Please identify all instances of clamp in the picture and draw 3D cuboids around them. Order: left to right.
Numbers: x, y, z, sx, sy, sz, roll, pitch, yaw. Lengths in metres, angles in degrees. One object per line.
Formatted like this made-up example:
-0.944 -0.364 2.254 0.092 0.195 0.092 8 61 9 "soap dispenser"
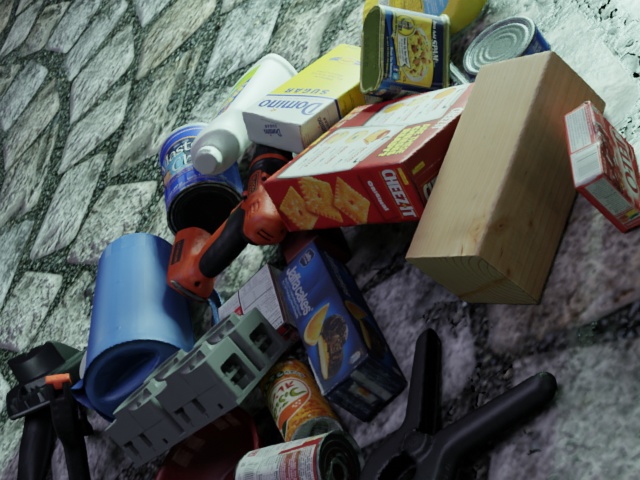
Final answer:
-0.295 0.217 1.275 0.039 0.171 0.120 -9 31 -11 "clamp"
0.086 0.170 0.898 0.210 0.036 0.165 -51 30 -5 "clamp"

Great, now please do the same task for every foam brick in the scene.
-0.008 0.001 1.166 0.051 0.053 0.078 -44 32 16 "foam brick"

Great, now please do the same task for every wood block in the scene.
0.169 -0.054 0.953 0.091 0.090 0.206 -2 59 52 "wood block"

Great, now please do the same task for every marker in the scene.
0.151 -0.167 1.146 0.020 0.020 0.121 -46 33 13 "marker"

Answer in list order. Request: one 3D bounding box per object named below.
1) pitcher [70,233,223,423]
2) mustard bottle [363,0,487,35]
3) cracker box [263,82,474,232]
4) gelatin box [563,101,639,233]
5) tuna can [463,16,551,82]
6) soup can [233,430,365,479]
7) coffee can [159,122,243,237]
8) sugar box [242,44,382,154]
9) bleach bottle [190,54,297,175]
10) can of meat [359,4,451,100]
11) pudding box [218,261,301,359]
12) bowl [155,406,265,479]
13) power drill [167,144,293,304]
-0.204 0.096 1.282 0.145 0.149 0.243 -57 25 26 "pitcher"
0.135 -0.278 1.228 0.192 0.058 0.096 -19 59 43 "mustard bottle"
0.070 -0.081 1.074 0.164 0.072 0.214 -41 23 -32 "cracker box"
0.238 -0.061 0.885 0.030 0.073 0.089 -30 39 32 "gelatin box"
0.190 -0.188 1.089 0.086 0.033 0.086 -29 36 23 "tuna can"
-0.018 0.211 0.943 0.102 0.068 0.068 -21 45 35 "soup can"
-0.151 -0.072 1.373 0.103 0.102 0.140 -42 34 19 "coffee can"
0.005 -0.164 1.219 0.093 0.048 0.176 18 43 39 "sugar box"
-0.099 -0.148 1.325 0.103 0.068 0.250 -39 13 27 "bleach bottle"
0.092 -0.200 1.159 0.058 0.083 0.102 158 116 -66 "can of meat"
-0.065 0.091 1.172 0.090 0.039 0.113 -43 36 17 "pudding box"
-0.099 0.247 1.054 0.162 0.055 0.162 -33 38 30 "bowl"
-0.098 -0.028 1.226 0.188 0.057 0.184 -43 26 32 "power drill"
